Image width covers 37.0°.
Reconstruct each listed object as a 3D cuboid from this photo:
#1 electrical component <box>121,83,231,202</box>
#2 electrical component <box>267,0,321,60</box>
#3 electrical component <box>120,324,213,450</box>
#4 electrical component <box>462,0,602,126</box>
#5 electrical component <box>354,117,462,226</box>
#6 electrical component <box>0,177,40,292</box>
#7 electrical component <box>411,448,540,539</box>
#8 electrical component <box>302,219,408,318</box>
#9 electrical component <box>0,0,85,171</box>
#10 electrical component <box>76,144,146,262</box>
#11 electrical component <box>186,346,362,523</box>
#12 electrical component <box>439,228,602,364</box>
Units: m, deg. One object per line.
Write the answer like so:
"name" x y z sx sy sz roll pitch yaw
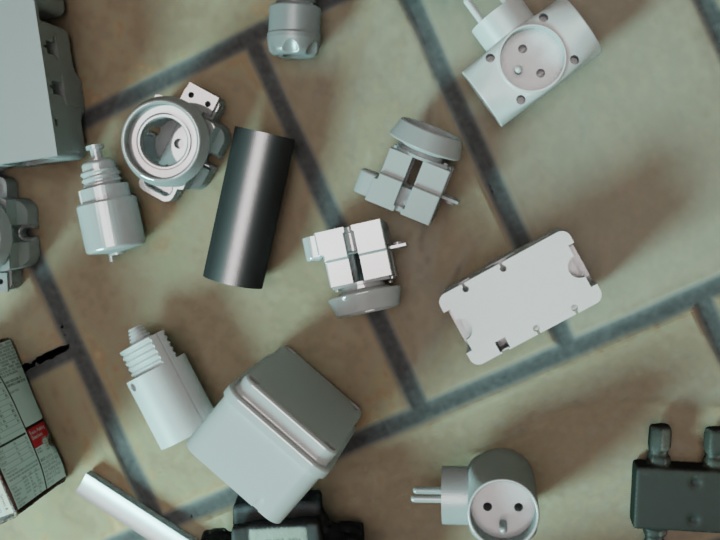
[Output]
"electrical component" -0.121 -0.083 0.701 0.058 0.057 0.078 29 97 4
"electrical component" -0.042 -0.169 0.697 0.035 0.035 0.061 3 92 7
"electrical component" -0.133 0.074 0.721 0.043 0.043 0.081 -28 90 8
"electrical component" 0.097 -0.145 0.676 0.077 0.044 0.079 -36 89 8
"electrical component" 0.036 -0.065 0.689 0.066 0.048 0.055 22 104 5
"electrical component" -0.253 -0.023 0.722 0.058 0.057 0.078 -1 94 7
"electrical component" 0.072 0.143 0.683 0.079 0.077 0.043 0 94 7
"electrical component" 0.000 0.000 0.699 0.066 0.048 0.055 -12 85 8
"electrical component" -0.252 -0.159 0.710 0.105 0.060 0.186 -7 93 8
"electrical component" -0.169 -0.045 0.718 0.040 0.040 0.078 -11 92 8
"electrical component" -0.050 0.099 0.678 0.078 0.113 0.057 41 101 3
"electrical component" 0.101 0.015 0.681 0.089 0.056 0.050 -29 90 8
